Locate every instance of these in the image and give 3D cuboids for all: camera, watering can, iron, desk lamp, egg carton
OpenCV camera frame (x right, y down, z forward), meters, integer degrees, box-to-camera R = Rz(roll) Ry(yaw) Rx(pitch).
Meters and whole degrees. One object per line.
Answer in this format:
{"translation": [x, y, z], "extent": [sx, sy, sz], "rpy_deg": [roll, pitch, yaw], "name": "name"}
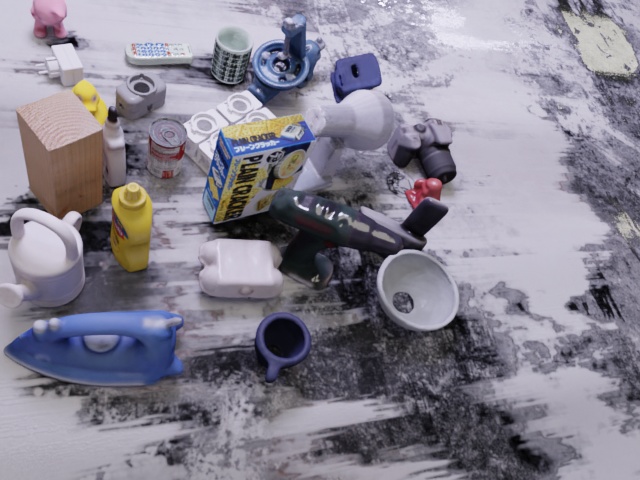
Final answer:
{"translation": [0.246, -0.198, 1.288], "extent": [0.143, 0.100, 0.136], "rpy_deg": [-7, 63, -24], "name": "camera"}
{"translation": [-0.405, 0.024, 0.846], "extent": [0.101, 0.194, 0.173], "rpy_deg": [6, 58, -17], "name": "watering can"}
{"translation": [-0.327, 0.142, 0.838], "extent": [0.259, 0.141, 0.118], "rpy_deg": [3, 60, -19], "name": "iron"}
{"translation": [0.022, -0.195, 1.131], "extent": [0.204, 0.213, 0.118], "rpy_deg": [-21, 69, -30], "name": "desk lamp"}
{"translation": [-0.138, 0.053, 1.008], "extent": [0.151, 0.069, 0.107], "rpy_deg": [2, 60, -20], "name": "egg carton"}

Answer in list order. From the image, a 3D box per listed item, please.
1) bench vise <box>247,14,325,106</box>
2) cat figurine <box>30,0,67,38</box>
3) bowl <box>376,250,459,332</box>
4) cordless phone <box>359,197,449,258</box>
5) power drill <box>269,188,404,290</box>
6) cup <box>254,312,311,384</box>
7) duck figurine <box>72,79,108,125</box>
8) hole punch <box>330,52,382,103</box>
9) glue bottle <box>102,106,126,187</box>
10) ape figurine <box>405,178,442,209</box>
{"translation": [-0.064, -0.409, 1.223], "extent": [0.121, 0.219, 0.207], "rpy_deg": [29, 55, -2], "name": "bench vise"}
{"translation": [-0.538, -0.468, 1.137], "extent": [0.067, 0.117, 0.127], "rpy_deg": [-5, 62, -23], "name": "cat figurine"}
{"translation": [0.175, 0.106, 1.094], "extent": [0.168, 0.074, 0.167], "rpy_deg": [10, 58, -15], "name": "bowl"}
{"translation": [0.157, -0.045, 1.110], "extent": [0.148, 0.185, 0.094], "rpy_deg": [22, 55, -7], "name": "cordless phone"}
{"translation": [0.009, 0.004, 1.010], "extent": [0.229, 0.208, 0.076], "rpy_deg": [27, 55, -4], "name": "power drill"}
{"translation": [-0.072, 0.188, 0.937], "extent": [0.092, 0.095, 0.118], "rpy_deg": [22, 55, -7], "name": "cup"}
{"translation": [-0.438, -0.262, 1.072], "extent": [0.078, 0.086, 0.104], "rpy_deg": [-8, 64, -25], "name": "duck figurine"}
{"translation": [0.083, -0.380, 1.340], "extent": [0.101, 0.091, 0.108], "rpy_deg": [0, 60, -21], "name": "hole punch"}
{"translation": [-0.360, -0.170, 0.993], "extent": [0.037, 0.173, 0.078], "rpy_deg": [-19, 68, -29], "name": "glue bottle"}
{"translation": [0.231, -0.101, 1.229], "extent": [0.076, 0.092, 0.078], "rpy_deg": [28, 55, -3], "name": "ape figurine"}
